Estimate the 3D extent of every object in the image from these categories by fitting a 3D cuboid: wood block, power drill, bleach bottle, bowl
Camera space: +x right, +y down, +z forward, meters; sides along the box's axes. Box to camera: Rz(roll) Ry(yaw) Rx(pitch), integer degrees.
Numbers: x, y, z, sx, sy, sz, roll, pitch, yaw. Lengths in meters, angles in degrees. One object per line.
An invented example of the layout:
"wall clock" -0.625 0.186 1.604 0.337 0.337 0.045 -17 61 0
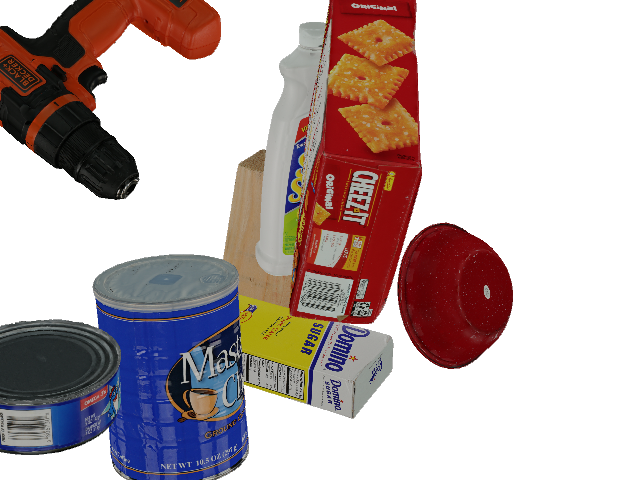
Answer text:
"wood block" -0.066 0.000 1.365 0.090 0.206 0.090 16 22 13
"power drill" -0.165 -0.135 0.830 0.187 0.184 0.057 -43 -12 -32
"bleach bottle" -0.015 -0.091 1.067 0.102 0.251 0.068 -7 28 -15
"bowl" 0.159 0.058 1.157 0.161 0.162 0.055 0 -6 -41

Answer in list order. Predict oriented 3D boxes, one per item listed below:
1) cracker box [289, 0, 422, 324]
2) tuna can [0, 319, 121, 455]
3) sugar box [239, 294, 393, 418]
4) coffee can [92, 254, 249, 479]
"cracker box" 0.027 -0.071 0.781 0.072 0.213 0.164 8 -44 -4
"tuna can" -0.148 0.076 0.562 0.086 0.034 0.086 2 23 -1
"sugar box" -0.030 0.101 0.977 0.176 0.048 0.093 11 26 23
"coffee can" -0.106 0.092 0.774 0.103 0.140 0.103 -2 18 0
